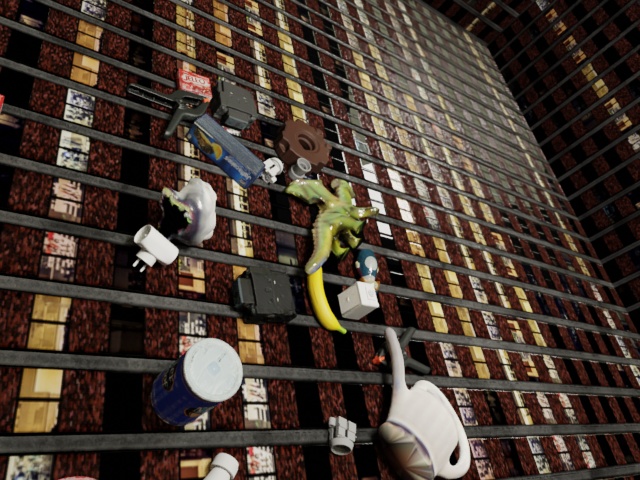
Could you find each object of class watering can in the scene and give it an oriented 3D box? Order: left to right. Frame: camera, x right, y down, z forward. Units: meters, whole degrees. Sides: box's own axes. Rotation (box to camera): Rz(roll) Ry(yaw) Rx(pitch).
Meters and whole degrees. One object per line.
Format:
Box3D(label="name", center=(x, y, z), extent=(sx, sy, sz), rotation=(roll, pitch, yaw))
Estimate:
Box3D(label="watering can", center=(0.203, 0.382, 1.139), extent=(0.227, 0.102, 0.349), rotation=(-27, 79, -49))

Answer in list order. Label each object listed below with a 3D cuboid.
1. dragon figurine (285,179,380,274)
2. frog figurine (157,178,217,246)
Box3D(label="dragon figurine", center=(0.004, -0.069, 1.362), extent=(0.244, 0.119, 0.416), rotation=(38, 36, 15))
Box3D(label="frog figurine", center=(-0.256, -0.065, 1.093), extent=(0.161, 0.122, 0.136), rotation=(-30, 114, -59))
